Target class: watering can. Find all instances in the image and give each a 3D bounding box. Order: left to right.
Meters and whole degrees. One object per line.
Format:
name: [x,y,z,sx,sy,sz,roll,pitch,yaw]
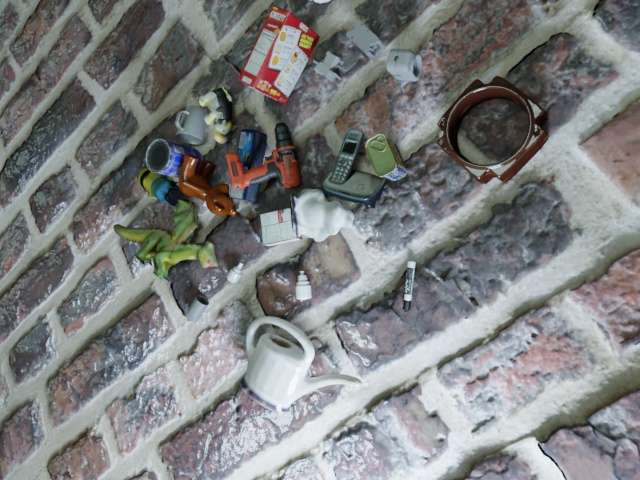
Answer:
watering can: [-0.073,0.343,1.307,0.351,0.104,0.223,30,100,29]

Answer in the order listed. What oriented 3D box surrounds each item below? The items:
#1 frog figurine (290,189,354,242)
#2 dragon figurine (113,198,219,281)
frog figurine: [0.004,-0.067,1.333,0.159,0.121,0.139,-4,72,-7]
dragon figurine: [-0.469,-0.020,1.599,0.415,0.120,0.243,37,86,26]
